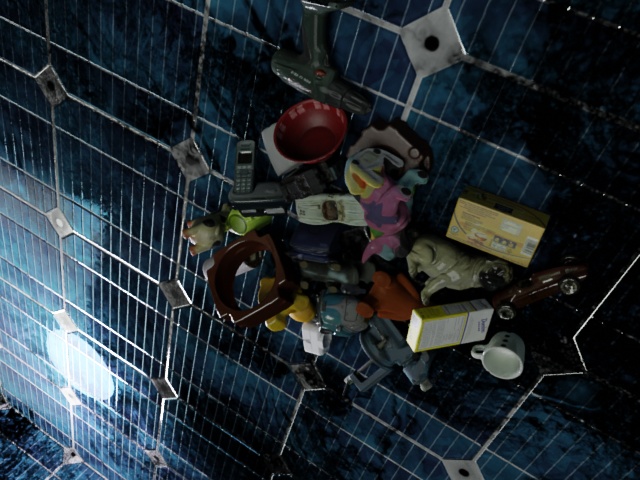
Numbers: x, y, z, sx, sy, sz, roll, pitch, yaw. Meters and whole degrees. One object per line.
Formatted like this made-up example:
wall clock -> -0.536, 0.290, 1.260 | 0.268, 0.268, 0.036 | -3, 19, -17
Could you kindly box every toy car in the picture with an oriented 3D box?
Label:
toy car -> 0.041, -0.072, 1.210 | 0.202, 0.056, 0.073 | 2, 118, 20
toy car -> 0.428, 0.090, 1.060 | 0.053, 0.089, 0.202 | 48, 132, -8
toy car -> 0.066, 0.180, 1.278 | 0.103, 0.109, 0.161 | -4, 155, 34

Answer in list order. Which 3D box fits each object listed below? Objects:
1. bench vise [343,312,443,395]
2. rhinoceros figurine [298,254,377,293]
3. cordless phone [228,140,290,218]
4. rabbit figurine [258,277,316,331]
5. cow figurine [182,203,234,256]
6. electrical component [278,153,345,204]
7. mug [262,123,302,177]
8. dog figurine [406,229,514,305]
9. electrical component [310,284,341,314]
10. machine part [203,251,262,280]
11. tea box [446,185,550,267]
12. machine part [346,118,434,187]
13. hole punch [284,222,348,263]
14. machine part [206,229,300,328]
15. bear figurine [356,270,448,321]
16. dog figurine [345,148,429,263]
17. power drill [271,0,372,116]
bench vise -> 0.161, 0.301, 1.315 | 0.224, 0.129, 0.240 | 48, 113, 8
rhinoceros figurine -> 0.040, 0.075, 1.270 | 0.190, 0.112, 0.073 | 2, 102, 15
cordless phone -> -0.135, -0.150, 1.255 | 0.147, 0.184, 0.088 | -3, 162, 6
rabbit figurine -> -0.084, 0.165, 1.388 | 0.163, 0.173, 0.122 | 39, 96, 41
cow figurine -> -0.268, -0.034, 1.358 | 0.127, 0.195, 0.085 | -16, 105, 0
electrical component -> -0.009, -0.139, 1.175 | 0.134, 0.115, 0.058 | -15, 110, 38
mug -> -0.074, -0.213, 1.199 | 0.109, 0.081, 0.107 | -31, 95, 15
dog figurine -> 0.288, 0.035, 1.122 | 0.191, 0.121, 0.172 | -21, 108, 23
electrical component -> 0.029, 0.174, 1.380 | 0.075, 0.048, 0.119 | -6, 114, 35
machine part -> -0.239, 0.061, 1.459 | 0.243, 0.079, 0.079 | -23, 103, 39
tea box -> 0.346, -0.028, 1.054 | 0.170, 0.068, 0.098 | 25, 127, 18
machine part -> 0.140, -0.161, 1.110 | 0.180, 0.056, 0.179 | 16, 124, 24
hole punch -> -0.003, -0.004, 1.257 | 0.142, 0.116, 0.092 | 11, 114, 25
machine part -> -0.161, 0.094, 1.297 | 0.201, 0.087, 0.201 | -31, 61, 14
bear figurine -> 0.199, 0.157, 1.217 | 0.196, 0.132, 0.120 | 34, 104, 18
dog figurine -> 0.116, -0.056, 1.087 | 0.192, 0.108, 0.219 | 30, 135, 12
power drill -> 0.016, -0.370, 1.055 | 0.232, 0.086, 0.207 | 25, 135, 20
